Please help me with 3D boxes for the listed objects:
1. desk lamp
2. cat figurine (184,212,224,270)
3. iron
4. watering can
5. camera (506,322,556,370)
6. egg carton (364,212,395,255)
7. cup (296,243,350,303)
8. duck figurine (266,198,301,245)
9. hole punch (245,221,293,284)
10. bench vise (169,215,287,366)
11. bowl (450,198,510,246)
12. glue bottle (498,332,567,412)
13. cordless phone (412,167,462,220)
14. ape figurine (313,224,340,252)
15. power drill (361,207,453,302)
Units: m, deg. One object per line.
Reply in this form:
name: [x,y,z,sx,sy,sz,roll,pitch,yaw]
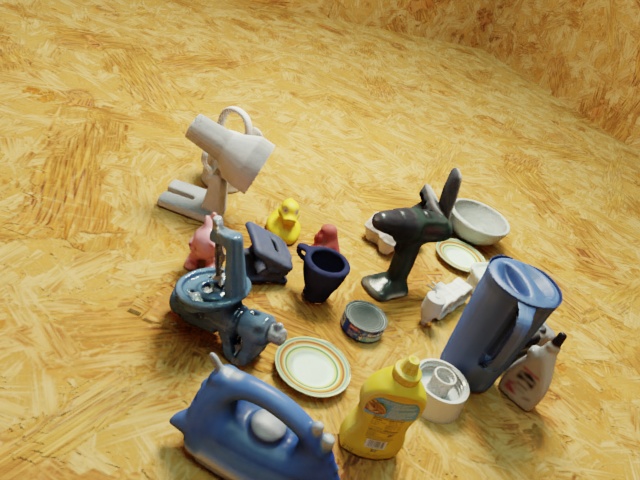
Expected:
desk lamp: [-0.213,-0.143,1.187,0.203,0.213,0.118,19,33,-3]
cat figurine: [-0.208,-0.002,1.074,0.067,0.118,0.127,14,33,-10]
iron: [-0.063,0.253,0.766,0.258,0.141,0.119,27,33,9]
watering can: [-0.203,-0.218,1.319,0.101,0.194,0.173,23,33,3]
camera: [0.385,0.175,1.165,0.144,0.101,0.136,-6,42,-35]
egg carton: [0.181,-0.022,1.365,0.151,0.069,0.107,-12,45,-40]
cup: [-0.008,0.067,1.107,0.117,0.095,0.092,34,35,20]
duck figurine: [-0.072,-0.052,1.252,0.078,0.086,0.104,10,35,-17]
hole punch: [-0.103,0.022,1.123,0.101,0.091,0.108,3,37,-25]
bench vise: [-0.132,0.076,0.911,0.207,0.220,0.121,21,33,1]
bowl: [0.406,-0.035,1.504,0.167,0.075,0.167,15,33,-10]
glue bottle: [0.391,0.227,1.027,0.078,0.173,0.037,39,37,26]
cordless phone: [0.315,-0.116,1.469,0.094,0.185,0.147,11,34,-15]
ape figurine: [0.011,0.004,1.211,0.076,0.092,0.078,27,33,9]
power drill: [0.164,0.022,1.164,0.230,0.208,0.075,-10,44,-39]
